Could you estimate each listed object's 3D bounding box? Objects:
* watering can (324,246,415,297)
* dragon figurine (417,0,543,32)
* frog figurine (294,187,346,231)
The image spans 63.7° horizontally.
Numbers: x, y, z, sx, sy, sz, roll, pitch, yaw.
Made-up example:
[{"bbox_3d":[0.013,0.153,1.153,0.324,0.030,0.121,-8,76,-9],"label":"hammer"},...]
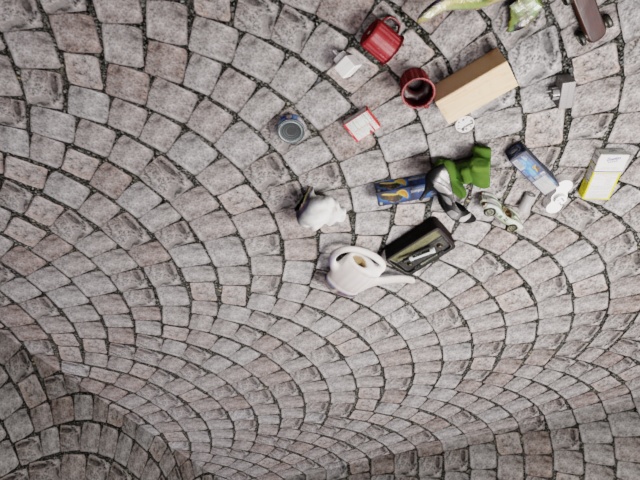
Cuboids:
[{"bbox_3d":[0.165,0.136,1.905,0.345,0.106,0.220,28,127,-23],"label":"watering can"},{"bbox_3d":[0.461,-0.603,1.263,0.405,0.125,0.240,-33,133,26],"label":"dragon figurine"},{"bbox_3d":[0.005,-0.086,1.699,0.159,0.124,0.136,28,107,-10],"label":"frog figurine"}]
